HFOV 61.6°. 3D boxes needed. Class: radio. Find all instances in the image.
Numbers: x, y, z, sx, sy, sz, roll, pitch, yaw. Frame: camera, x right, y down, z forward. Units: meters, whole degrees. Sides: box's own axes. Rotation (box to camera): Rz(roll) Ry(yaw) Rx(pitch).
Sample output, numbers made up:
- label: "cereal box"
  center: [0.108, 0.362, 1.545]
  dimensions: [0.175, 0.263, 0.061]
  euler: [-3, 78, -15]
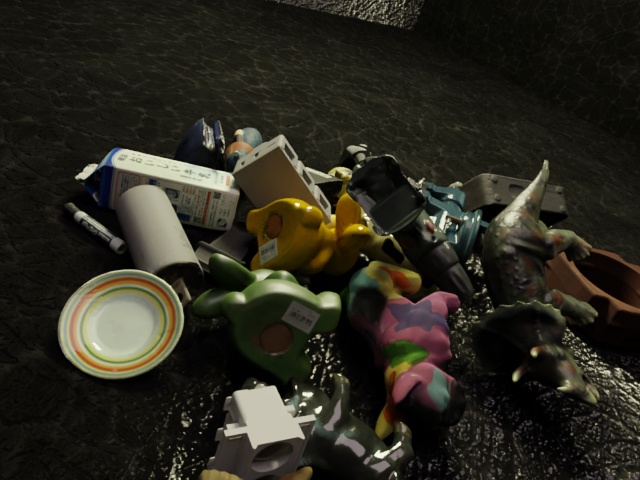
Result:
- label: "radio"
  center: [0.390, -0.070, 1.120]
  dimensions: [0.229, 0.131, 0.073]
  euler: [5, 70, -23]

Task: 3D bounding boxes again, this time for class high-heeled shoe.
- label: "high-heeled shoe"
  center: [0.122, -0.146, 1.116]
  dimensions: [0.145, 0.086, 0.249]
  euler: [-30, 35, -29]

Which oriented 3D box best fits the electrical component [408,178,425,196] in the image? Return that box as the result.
- label: "electrical component"
  center: [0.175, -0.084, 1.070]
  dimensions: [0.045, 0.102, 0.078]
  euler: [20, 57, 1]

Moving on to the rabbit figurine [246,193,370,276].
- label: "rabbit figurine"
  center: [-0.002, -0.002, 0.790]
  dimensions: [0.173, 0.162, 0.122]
  euler: [27, 36, -44]

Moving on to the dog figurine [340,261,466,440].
- label: "dog figurine"
  center: [0.091, 0.137, 0.659]
  dimensions: [0.192, 0.108, 0.219]
  euler: [26, 34, 9]

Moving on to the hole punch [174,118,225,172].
- label: "hole punch"
  center: [-0.209, -0.141, 0.926]
  dimensions: [0.092, 0.115, 0.142]
  euler: [2, 34, -14]

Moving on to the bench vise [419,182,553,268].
- label: "bench vise"
  center: [0.280, -0.014, 0.975]
  dimensions: [0.241, 0.128, 0.224]
  euler: [20, 33, 9]

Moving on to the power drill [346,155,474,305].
- label: "power drill"
  center: [0.126, -0.020, 0.735]
  dimensions: [0.232, 0.086, 0.207]
  euler: [57, 16, 26]

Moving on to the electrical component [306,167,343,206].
- label: "electrical component"
  center: [-0.044, -0.092, 0.965]
  dimensions: [0.134, 0.058, 0.115]
  euler: [-12, 27, -43]

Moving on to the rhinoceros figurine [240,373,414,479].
- label: "rhinoceros figurine"
  center: [0.001, 0.200, 0.546]
  dimensions: [0.190, 0.073, 0.112]
  euler: [30, 42, 13]

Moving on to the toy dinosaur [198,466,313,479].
- label: "toy dinosaur"
  center: [-0.080, 0.275, 0.239]
  dimensions: [0.105, 0.198, 0.471]
  euler: [16, 20, 12]

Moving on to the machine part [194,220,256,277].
- label: "machine part"
  center: [-0.135, 0.014, 0.789]
  dimensions: [0.084, 0.039, 0.139]
  euler: [20, 32, 11]

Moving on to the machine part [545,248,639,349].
- label: "machine part"
  center: [0.520, 0.102, 0.976]
  dimensions: [0.201, 0.087, 0.202]
  euler: [10, 34, -15]

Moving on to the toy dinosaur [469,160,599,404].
- label: "toy dinosaur"
  center: [0.299, 0.041, 0.792]
  dimensions: [0.192, 0.131, 0.405]
  euler: [16, 60, -33]

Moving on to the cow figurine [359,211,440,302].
- label: "cow figurine"
  center: [0.111, 0.020, 0.870]
  dimensions: [0.127, 0.085, 0.195]
  euler: [-17, 55, -40]

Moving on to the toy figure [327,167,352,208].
- label: "toy figure"
  center: [0.083, -0.075, 1.014]
  dimensions: [0.180, 0.082, 0.089]
  euler: [27, 15, 24]

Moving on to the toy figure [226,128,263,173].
- label: "toy figure"
  center: [-0.132, -0.147, 0.937]
  dimensions: [0.064, 0.058, 0.154]
  euler: [31, 29, -15]

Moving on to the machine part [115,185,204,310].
- label: "machine part"
  center: [-0.216, 0.003, 0.713]
  dimensions: [0.079, 0.079, 0.243]
  euler: [-3, 39, -33]

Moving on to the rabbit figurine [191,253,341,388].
- label: "rabbit figurine"
  center: [-0.073, 0.086, 0.657]
  dimensions: [0.159, 0.121, 0.170]
  euler: [20, 7, -14]
